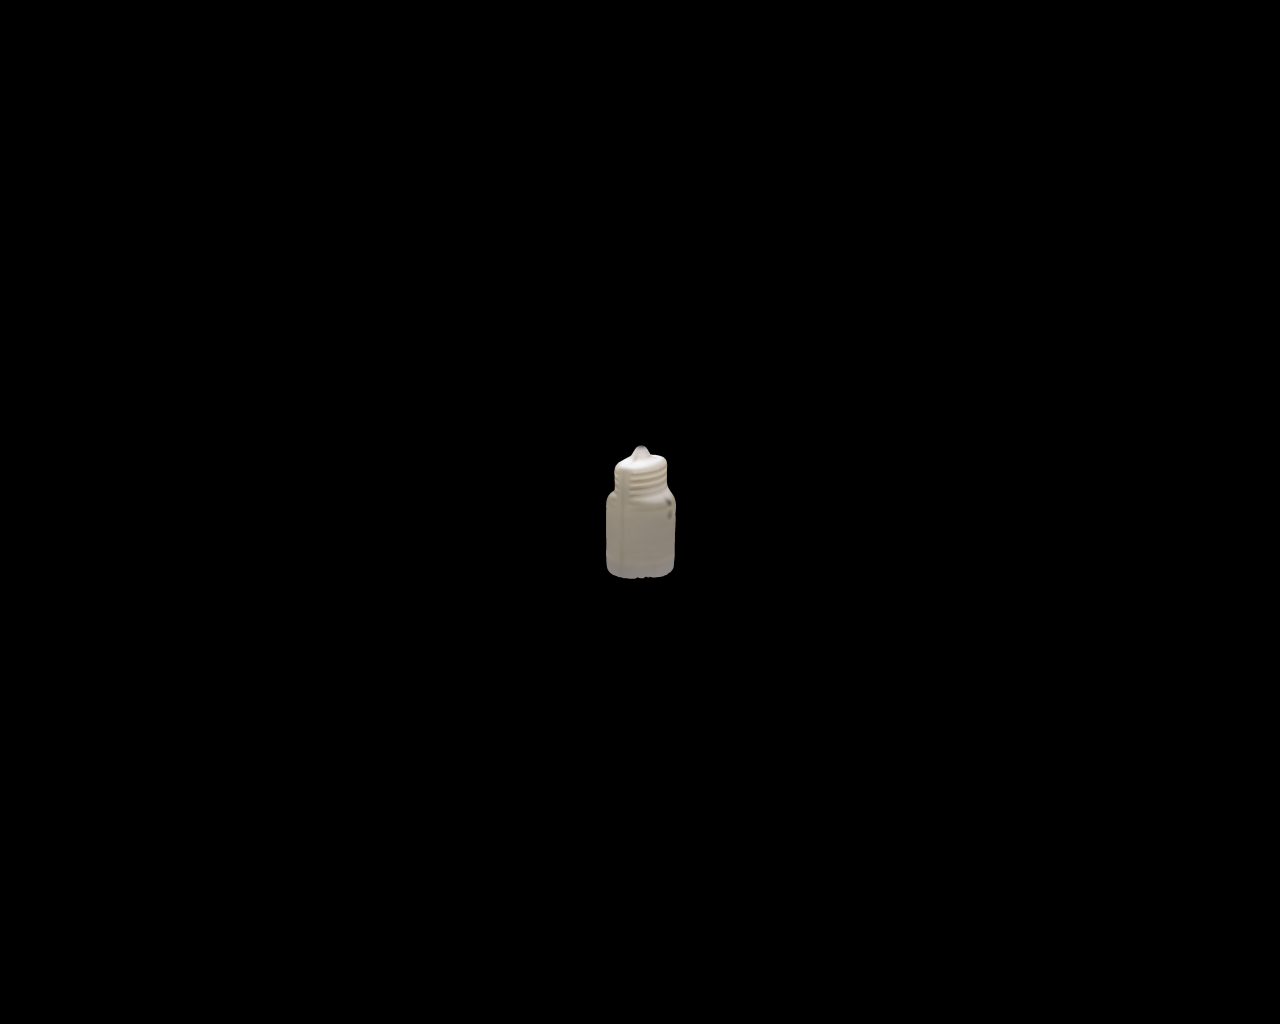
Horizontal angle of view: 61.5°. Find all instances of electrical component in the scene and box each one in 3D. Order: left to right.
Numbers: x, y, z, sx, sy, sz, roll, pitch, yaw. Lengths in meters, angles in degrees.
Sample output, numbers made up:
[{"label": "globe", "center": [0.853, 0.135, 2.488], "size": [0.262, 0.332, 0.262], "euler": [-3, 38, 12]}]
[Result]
[{"label": "electrical component", "center": [0.001, -0.003, 0.650], "size": [0.043, 0.080, 0.043], "euler": [0, 17, 0]}]
